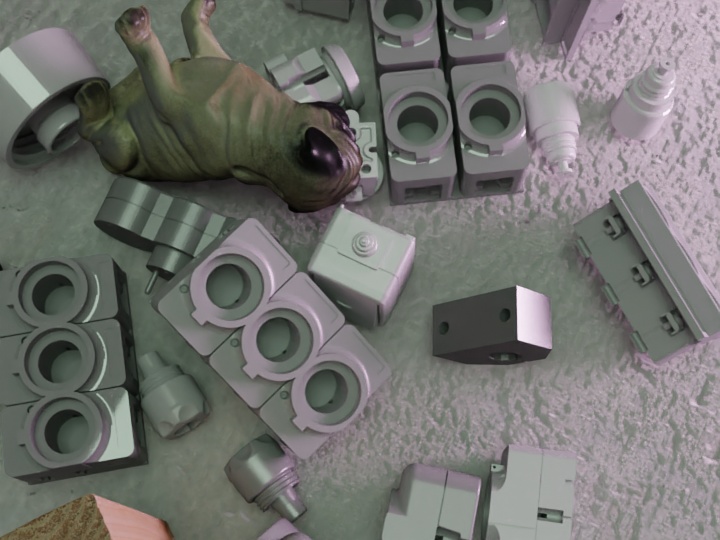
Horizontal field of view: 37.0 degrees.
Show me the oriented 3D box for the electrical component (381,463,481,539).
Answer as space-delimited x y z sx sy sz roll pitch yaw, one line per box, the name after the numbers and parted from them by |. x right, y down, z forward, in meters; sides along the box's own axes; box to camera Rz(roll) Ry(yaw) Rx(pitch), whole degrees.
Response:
0.045 0.185 0.744 0.059 0.053 0.095 11 74 4 | electrical component

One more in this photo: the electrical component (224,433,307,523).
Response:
-0.063 0.151 0.762 0.043 0.043 0.062 -39 78 -10 | electrical component

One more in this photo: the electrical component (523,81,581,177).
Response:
0.152 -0.110 0.839 0.040 0.040 0.078 -8 73 -1 | electrical component

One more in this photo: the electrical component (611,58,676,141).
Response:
0.223 -0.134 0.829 0.040 0.078 0.040 4 61 -7 | electrical component

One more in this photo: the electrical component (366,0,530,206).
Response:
0.066 -0.152 0.843 0.105 0.060 0.186 -6 73 -1 | electrical component

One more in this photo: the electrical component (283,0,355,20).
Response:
-0.027 -0.260 0.850 0.057 0.113 0.078 14 74 3 | electrical component

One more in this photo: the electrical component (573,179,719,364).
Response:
0.213 0.004 0.788 0.063 0.079 0.121 -34 73 21 | electrical component

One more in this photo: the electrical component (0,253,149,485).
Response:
-0.211 0.071 0.779 0.089 0.061 0.150 -10 73 -2 | electrical component

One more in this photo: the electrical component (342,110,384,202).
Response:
-0.006 -0.081 0.825 0.048 0.055 0.066 -3 73 0 | electrical component

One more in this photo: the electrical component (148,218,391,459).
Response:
-0.062 0.047 0.753 0.089 0.062 0.150 -44 103 -11 | electrical component

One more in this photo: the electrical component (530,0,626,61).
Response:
0.178 -0.228 0.833 0.063 0.121 0.078 -10 73 -5 | electrical component

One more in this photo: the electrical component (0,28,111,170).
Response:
-0.240 -0.123 0.818 0.108 0.108 0.060 -42 83 -11 | electrical component

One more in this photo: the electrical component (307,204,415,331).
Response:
0.000 0.000 0.779 0.062 0.096 0.061 25 77 8 | electrical component

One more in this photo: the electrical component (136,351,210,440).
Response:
-0.140 0.089 0.782 0.043 0.043 0.062 -32 74 -8 | electrical component

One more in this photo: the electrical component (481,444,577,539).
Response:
0.116 0.171 0.749 0.056 0.050 0.089 7 73 3 | electrical component

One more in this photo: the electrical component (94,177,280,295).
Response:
-0.136 -0.011 0.808 0.138 0.052 0.073 21 75 6 | electrical component

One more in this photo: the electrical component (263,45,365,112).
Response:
-0.033 -0.141 0.843 0.057 0.058 0.078 -27 71 -5 | electrical component
